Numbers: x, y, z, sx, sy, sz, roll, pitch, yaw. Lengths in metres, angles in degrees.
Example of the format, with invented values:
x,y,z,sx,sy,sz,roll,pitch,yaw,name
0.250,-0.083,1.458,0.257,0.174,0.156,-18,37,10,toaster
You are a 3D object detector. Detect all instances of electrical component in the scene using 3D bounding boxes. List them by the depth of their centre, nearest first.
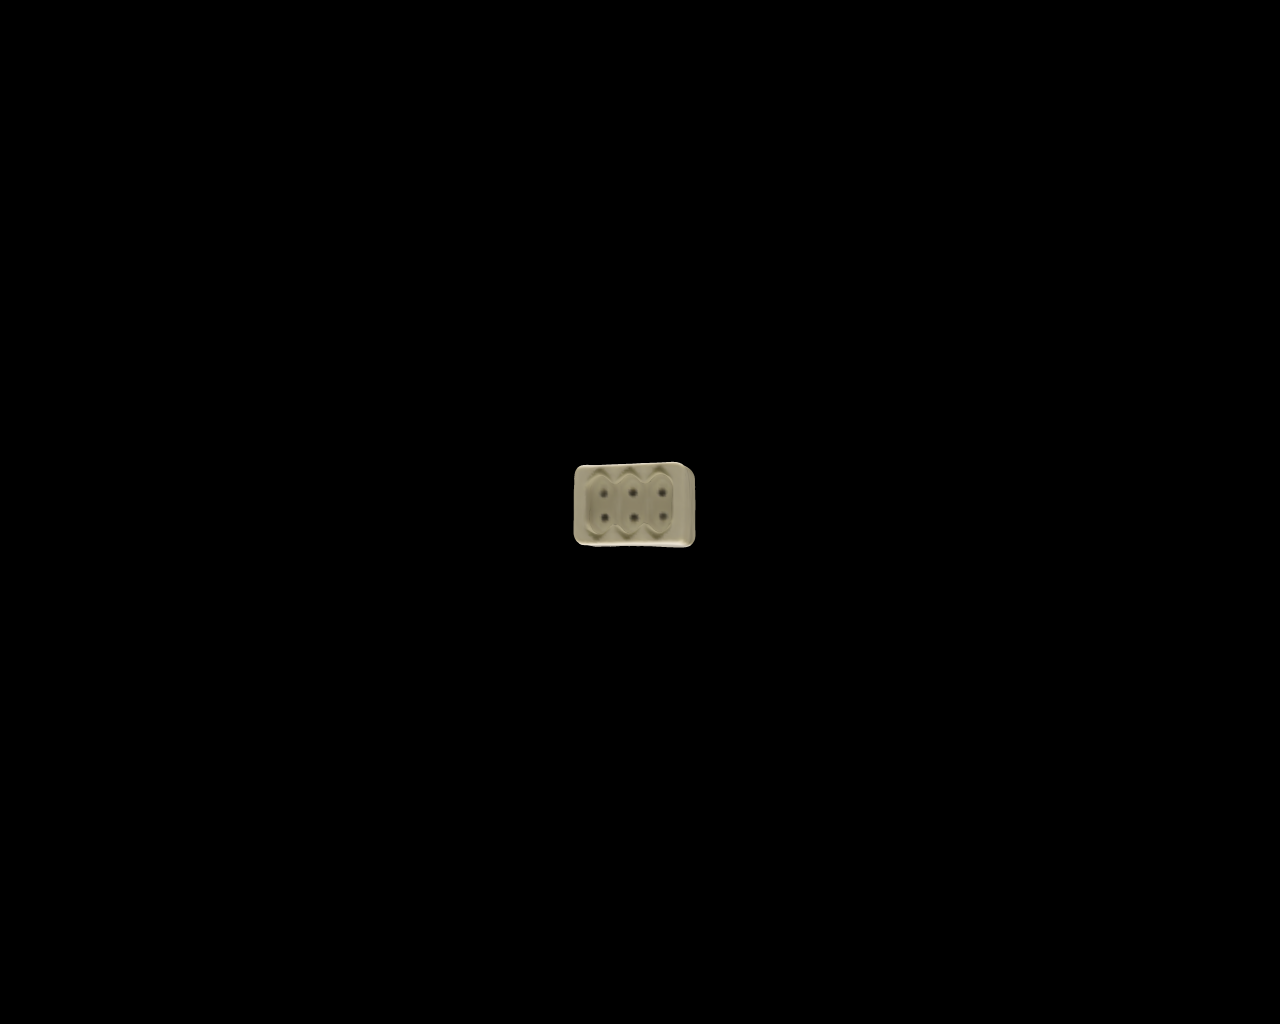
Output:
x,y,z,sx,sy,sz,roll,pitch,yaw,name
0.001,-0.003,0.650,0.066,0.047,0.076,-1,-3,11,electrical component
